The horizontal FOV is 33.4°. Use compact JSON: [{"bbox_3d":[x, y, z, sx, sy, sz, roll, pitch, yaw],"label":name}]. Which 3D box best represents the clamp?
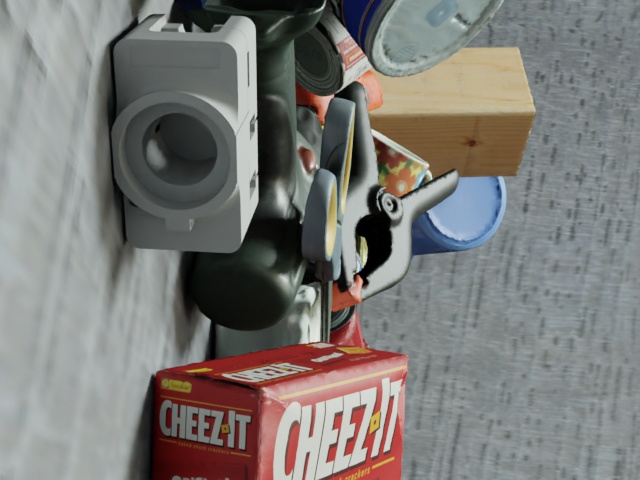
[{"bbox_3d":[0.032,-0.030,0.741,0.039,0.120,0.171,-35,-162,45],"label":"clamp"}]

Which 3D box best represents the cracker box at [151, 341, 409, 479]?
[{"bbox_3d":[-0.017,0.170,0.569,0.164,0.072,0.214,-1,95,-61],"label":"cracker box"}]

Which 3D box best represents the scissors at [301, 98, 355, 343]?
[{"bbox_3d":[0.001,0.018,0.605,0.096,0.016,0.202,-70,168,-55],"label":"scissors"}]

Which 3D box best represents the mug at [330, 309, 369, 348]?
[{"bbox_3d":[-0.011,0.076,0.874,0.117,0.093,0.081,58,-12,36],"label":"mug"}]

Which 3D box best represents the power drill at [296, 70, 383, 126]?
[{"bbox_3d":[0.017,-0.191,0.822,0.184,0.057,0.188,-25,123,-49],"label":"power drill"}]

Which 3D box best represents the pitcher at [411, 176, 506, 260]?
[{"bbox_3d":[0.090,-0.032,1.148,0.243,0.144,0.149,0,-69,68],"label":"pitcher"}]

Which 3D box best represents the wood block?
[{"bbox_3d":[0.082,-0.117,0.990,0.091,0.206,0.090,96,-9,-52],"label":"wood block"}]

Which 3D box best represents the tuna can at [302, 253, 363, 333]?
[{"bbox_3d":[-0.013,0.031,0.774,0.033,0.086,0.086,-80,171,-45],"label":"tuna can"}]

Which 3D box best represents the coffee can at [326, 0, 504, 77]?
[{"bbox_3d":[0.036,-0.185,0.655,0.140,0.102,0.103,55,-11,23],"label":"coffee can"}]

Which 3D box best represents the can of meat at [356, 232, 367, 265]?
[{"bbox_3d":[-0.006,0.001,0.845,0.102,0.084,0.057,-57,150,-80],"label":"can of meat"}]

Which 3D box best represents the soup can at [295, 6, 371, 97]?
[{"bbox_3d":[0.025,-0.152,0.736,0.102,0.069,0.068,-39,148,-26],"label":"soup can"}]
